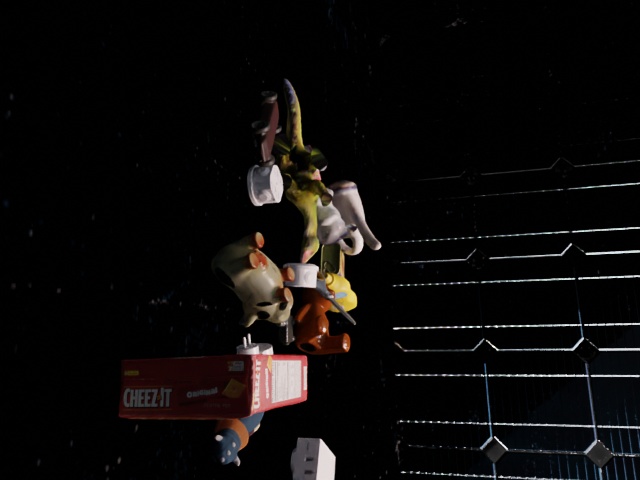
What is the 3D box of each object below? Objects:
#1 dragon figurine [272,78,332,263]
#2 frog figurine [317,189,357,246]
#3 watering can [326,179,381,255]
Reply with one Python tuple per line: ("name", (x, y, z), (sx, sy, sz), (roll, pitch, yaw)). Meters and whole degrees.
("dragon figurine", (-0.049, -0.151, 1.228), (0.122, 0.416, 0.239), (-5, -18, -4))
("frog figurine", (0.004, -0.069, 1.364), (0.123, 0.158, 0.139), (-38, 18, 1))
("watering can", (0.087, -0.066, 1.480), (0.104, 0.224, 0.347), (-13, 3, -16))
